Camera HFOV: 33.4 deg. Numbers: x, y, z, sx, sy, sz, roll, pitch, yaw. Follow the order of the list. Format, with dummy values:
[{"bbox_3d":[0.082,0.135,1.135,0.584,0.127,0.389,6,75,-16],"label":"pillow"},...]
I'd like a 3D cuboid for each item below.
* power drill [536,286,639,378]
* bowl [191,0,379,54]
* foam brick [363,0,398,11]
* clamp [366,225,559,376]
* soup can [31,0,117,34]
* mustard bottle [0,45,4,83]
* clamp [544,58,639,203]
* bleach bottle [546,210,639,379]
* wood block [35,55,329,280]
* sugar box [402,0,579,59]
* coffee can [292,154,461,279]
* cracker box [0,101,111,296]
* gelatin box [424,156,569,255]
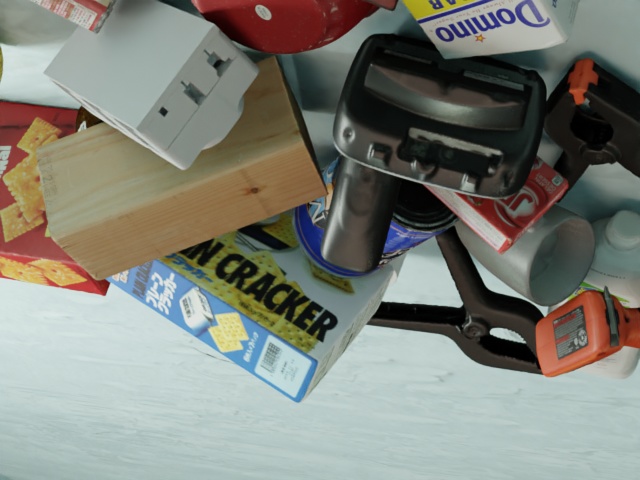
[{"bbox_3d":[0.287,0.087,0.924,0.187,0.057,0.185,1,157,-17],"label":"power drill"},{"bbox_3d":[-0.033,-0.174,0.715,0.162,0.055,0.162,13,156,6],"label":"bowl"},{"bbox_3d":[0.016,-0.171,0.582,0.078,0.053,0.051,18,155,2],"label":"foam brick"},{"bbox_3d":[0.150,0.067,1.018,0.210,0.036,0.165,25,137,-8],"label":"clamp"},{"bbox_3d":[-0.187,-0.198,0.745,0.102,0.068,0.069,26,154,-19],"label":"soup can"},{"bbox_3d":[-0.309,-0.172,0.842,0.058,0.096,0.191,15,156,9],"label":"mustard bottle"},{"bbox_3d":[0.205,-0.072,0.802,0.120,0.039,0.171,-7,144,34],"label":"clamp"},{"bbox_3d":[0.269,0.048,0.988,0.102,0.068,0.251,12,153,10],"label":"bleach bottle"},{"bbox_3d":[-0.109,-0.054,0.856,0.206,0.090,0.090,-20,152,5],"label":"wood block"},{"bbox_3d":[0.081,-0.179,0.642,0.094,0.048,0.176,0,149,37],"label":"sugar box"},{"bbox_3d":[0.049,-0.034,0.900,0.102,0.102,0.141,24,155,-16],"label":"coffee can"},{"bbox_3d":[-0.278,-0.046,1.008,0.214,0.164,0.072,9,152,16],"label":"cracker box"},{"bbox_3d":[0.134,-0.045,0.822,0.089,0.073,0.030,43,159,12],"label":"gelatin box"}]
